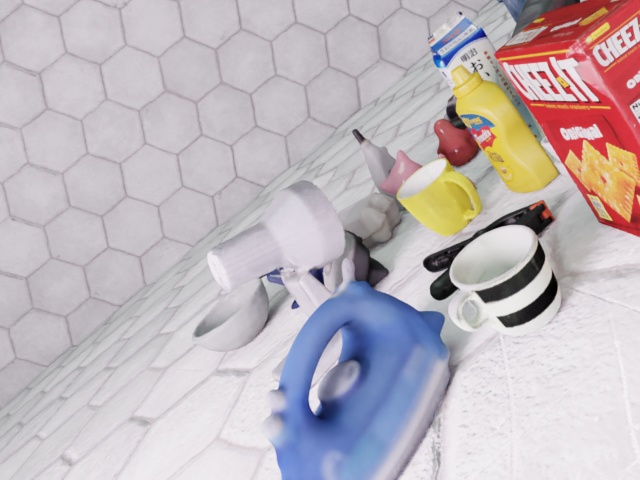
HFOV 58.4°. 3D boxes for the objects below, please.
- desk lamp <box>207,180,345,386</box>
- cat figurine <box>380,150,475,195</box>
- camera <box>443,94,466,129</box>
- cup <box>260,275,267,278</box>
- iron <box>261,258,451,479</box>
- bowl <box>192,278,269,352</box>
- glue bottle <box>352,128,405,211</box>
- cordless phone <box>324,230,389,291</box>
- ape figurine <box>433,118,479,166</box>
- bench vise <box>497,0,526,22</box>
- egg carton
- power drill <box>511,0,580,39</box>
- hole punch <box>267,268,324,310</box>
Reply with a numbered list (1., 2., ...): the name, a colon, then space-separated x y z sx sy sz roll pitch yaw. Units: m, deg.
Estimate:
1. desk lamp: -0.035 0.055 0.770 0.203 0.214 0.117 -45 15 -23
2. cat figurine: 0.166 -0.098 0.932 0.127 0.118 0.067 -23 22 48
3. camera: 0.319 -0.265 1.097 0.137 0.101 0.143 -45 15 -21
4. cup: -0.076 0.058 1.111 0.118 0.095 0.091 -39 14 0
5. iron: 0.017 0.138 0.529 0.118 0.141 0.259 -24 20 45
6. bowl: -0.150 0.151 1.054 0.167 0.075 0.167 -36 14 11
7. glue bottle: 0.116 -0.139 1.073 0.037 0.173 0.078 -23 22 48
8. cordless phone: 0.008 0.003 0.880 0.094 0.185 0.147 -41 14 -7
9. ape figurine: 0.245 -0.186 1.058 0.077 0.092 0.076 -30 17 32
10. bench vise: 0.396 -0.385 1.026 0.121 0.220 0.207 -41 14 -7
11. egg carton: 0.072 -0.023 1.039 0.150 0.069 0.107 -27 18 40
12. power drill: 0.350 -0.263 0.791 0.230 0.208 0.075 -48 17 -31
13. hole punch: -0.023 0.051 1.005 0.101 0.091 0.109 -28 18 39
